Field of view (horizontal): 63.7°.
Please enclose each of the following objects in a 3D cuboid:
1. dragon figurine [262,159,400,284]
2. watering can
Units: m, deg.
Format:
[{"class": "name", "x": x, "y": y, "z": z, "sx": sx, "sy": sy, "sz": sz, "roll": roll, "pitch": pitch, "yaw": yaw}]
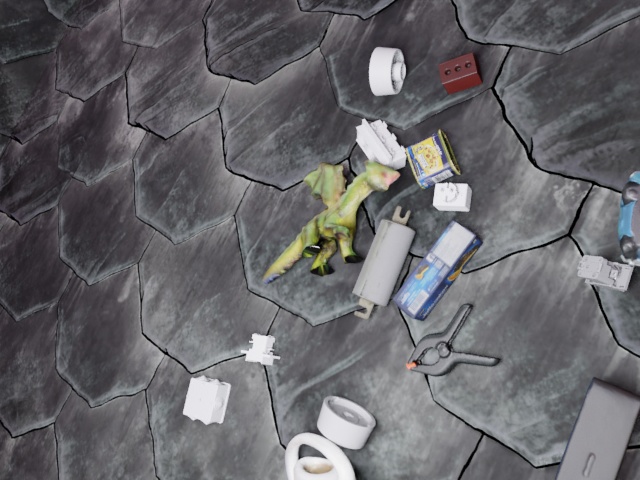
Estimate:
[{"class": "dragon figurine", "x": 0.004, "y": -0.058, "z": 1.161, "sx": 0.406, "sy": 0.121, "sz": 0.248, "roll": -21, "pitch": 54, "yaw": 37}, {"class": "watering can", "x": 0.034, "y": 0.480, "z": 0.905, "sx": 0.347, "sy": 0.104, "sz": 0.224, "roll": 2, "pitch": 93, "yaw": 56}]
